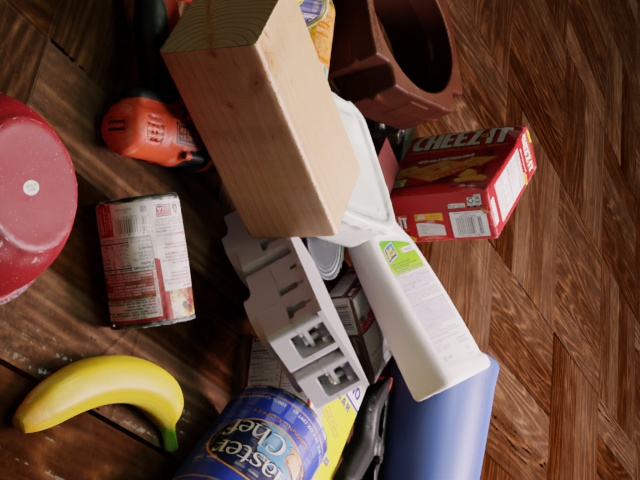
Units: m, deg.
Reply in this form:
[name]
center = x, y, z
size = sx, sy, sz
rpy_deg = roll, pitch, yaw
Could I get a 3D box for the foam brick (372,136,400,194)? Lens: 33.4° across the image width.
[foam brick]
center = 0.054, -0.076, 1.257
size = 0.051, 0.053, 0.078
rpy_deg = 64, 32, -32

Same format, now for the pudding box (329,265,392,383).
[pudding box]
center = 0.050, 0.096, 1.226
size = 0.090, 0.039, 0.113
rpy_deg = -49, 129, -56

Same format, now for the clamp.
[clamp]
center = 0.052, 0.245, 1.190
size = 0.209, 0.036, 0.164
rpy_deg = -71, 160, -49

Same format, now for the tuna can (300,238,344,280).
[tuna can]
center = -0.007, 0.001, 1.141
size = 0.086, 0.034, 0.086
rpy_deg = 21, 66, -60

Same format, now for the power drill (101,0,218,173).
[power drill]
center = -0.116, -0.153, 0.931
size = 0.184, 0.057, 0.187
rpy_deg = 6, 82, -62

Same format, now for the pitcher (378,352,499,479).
[pitcher]
center = 0.137, 0.255, 1.271
size = 0.149, 0.145, 0.242
rpy_deg = 21, 65, -21

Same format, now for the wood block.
[wood block]
center = -0.044, -0.105, 0.912
size = 0.206, 0.090, 0.090
rpy_deg = 66, 34, -40

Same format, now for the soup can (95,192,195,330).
[soup can]
center = -0.139, 0.017, 0.849
size = 0.068, 0.069, 0.102
rpy_deg = -11, 93, -62

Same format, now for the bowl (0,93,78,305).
[bowl]
center = -0.216, -0.035, 0.728
size = 0.161, 0.055, 0.162
rpy_deg = 19, 68, -60

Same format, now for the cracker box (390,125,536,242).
[cracker box]
center = 0.166, -0.072, 1.348
size = 0.213, 0.164, 0.072
rpy_deg = -50, 130, -54

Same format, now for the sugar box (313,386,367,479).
[sugar box]
center = -0.005, 0.178, 1.097
size = 0.093, 0.048, 0.176
rpy_deg = 67, 33, -30

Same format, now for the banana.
[banana]
center = -0.158, 0.122, 0.824
size = 0.197, 0.037, 0.069
rpy_deg = 27, 60, -58

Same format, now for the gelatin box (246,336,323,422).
[gelatin box]
center = -0.032, 0.134, 1.024
size = 0.030, 0.073, 0.089
rpy_deg = 42, 48, -53

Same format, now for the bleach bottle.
[bleach bottle]
center = 0.092, 0.048, 1.194
size = 0.102, 0.068, 0.251
rpy_deg = -15, 76, -50

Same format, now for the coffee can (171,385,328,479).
[coffee can]
center = -0.066, 0.205, 0.912
size = 0.140, 0.103, 0.103
rpy_deg = -51, 129, -54

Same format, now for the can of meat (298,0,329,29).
[can of meat]
center = -0.047, -0.266, 1.082
size = 0.083, 0.058, 0.102
rpy_deg = -10, 77, -59
